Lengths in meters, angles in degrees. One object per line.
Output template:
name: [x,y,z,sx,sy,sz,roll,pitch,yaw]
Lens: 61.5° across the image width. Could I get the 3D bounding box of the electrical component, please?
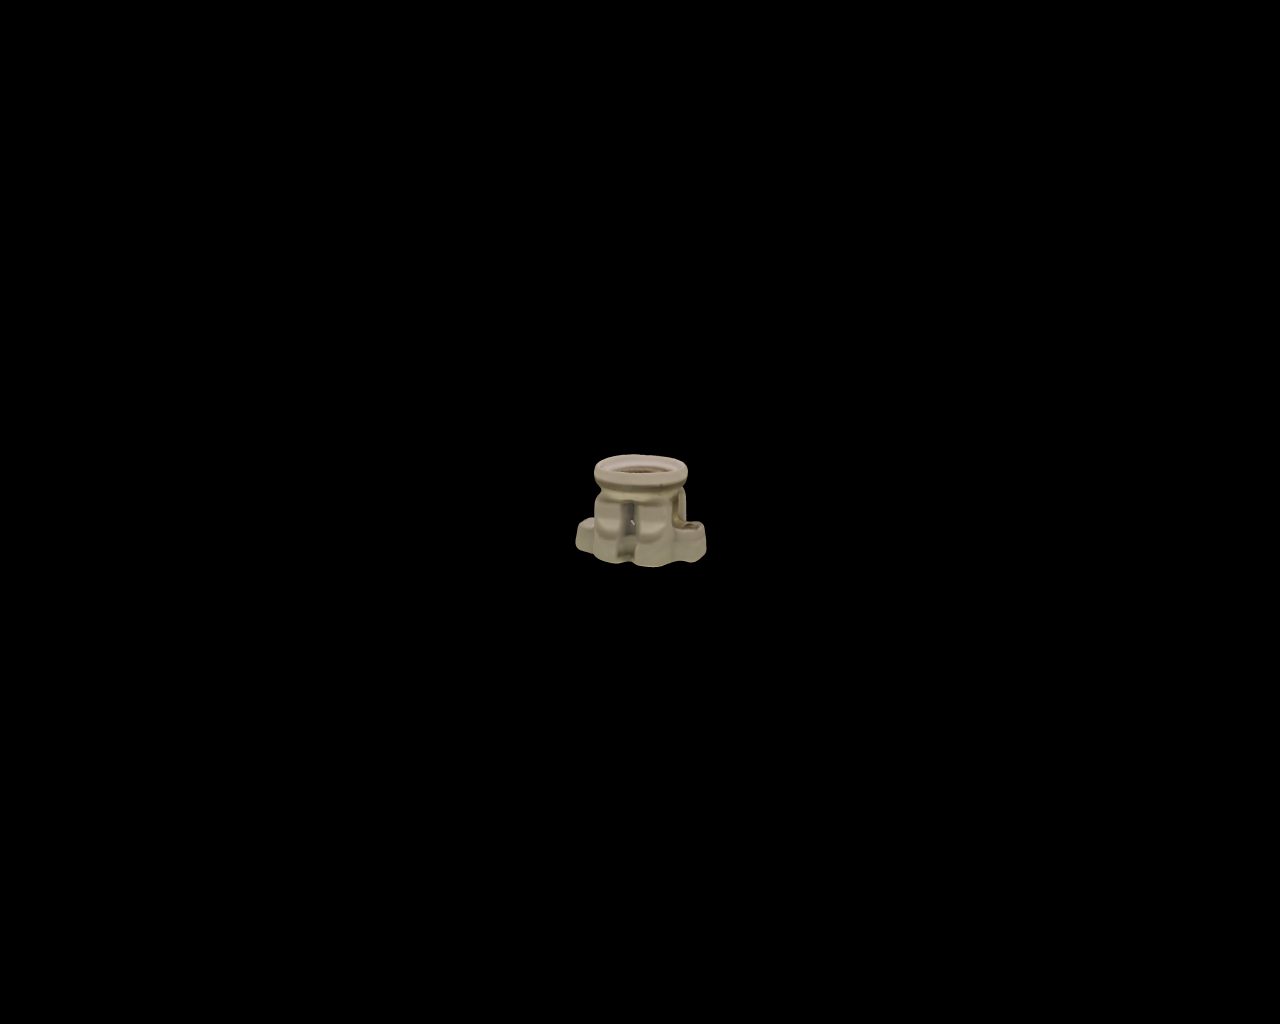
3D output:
electrical component: [0.001,-0.003,0.650,0.078,0.057,0.058,5,16,18]
